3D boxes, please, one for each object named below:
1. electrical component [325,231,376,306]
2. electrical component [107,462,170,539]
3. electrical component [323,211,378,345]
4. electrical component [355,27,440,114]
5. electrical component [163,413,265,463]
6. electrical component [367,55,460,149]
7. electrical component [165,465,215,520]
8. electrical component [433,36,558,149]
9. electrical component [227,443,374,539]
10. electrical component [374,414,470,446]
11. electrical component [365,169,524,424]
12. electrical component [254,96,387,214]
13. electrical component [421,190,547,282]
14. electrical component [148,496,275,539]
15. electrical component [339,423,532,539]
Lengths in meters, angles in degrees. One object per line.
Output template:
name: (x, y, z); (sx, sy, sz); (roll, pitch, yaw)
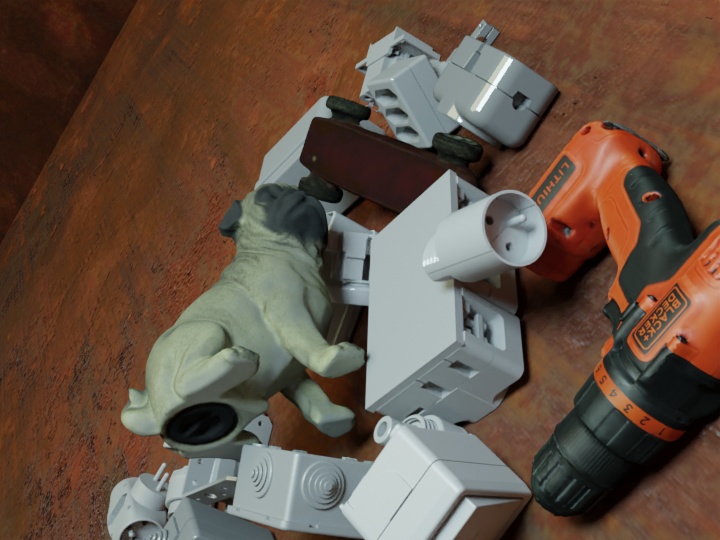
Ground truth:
electrical component: (0.000, 0.000, 0.845); (0.048, 0.066, 0.055); (-179, 95, -69)
electrical component: (-0.204, 0.221, 1.024); (0.079, 0.043, 0.077); (-58, 25, 8)
electrical component: (-0.043, 0.013, 0.914); (0.109, 0.056, 0.108); (-9, 57, 60)
electrical component: (0.031, -0.180, 0.989); (0.081, 0.042, 0.063); (-19, 50, 56)
electrical component: (-0.128, 0.138, 0.951); (0.095, 0.054, 0.059); (-13, 53, 58)
electrical component: (0.059, -0.147, 0.885); (0.077, 0.065, 0.047); (-38, 19, -18)
electrical component: (-0.148, 0.205, 0.935); (0.043, 0.043, 0.062); (-37, 36, 42)
electrical component: (0.096, -0.130, 0.799); (0.059, 0.054, 0.095); (-57, 25, 10)
electrical component: (-0.027, 0.145, 0.705); (0.100, 0.100, 0.048); (-9, 70, 60)
electrical component: (0.038, 0.109, 0.658); (0.043, 0.062, 0.043); (-43, 31, 34)
electrical component: (0.056, 0.023, 0.710); (0.089, 0.062, 0.150); (-42, 32, 37)
electrical component: (-0.036, -0.092, 0.984); (0.113, 0.078, 0.057); (-40, 30, 39)
electrical component: (0.067, -0.016, 0.625); (0.081, 0.043, 0.043); (-23, 45, 61)
electrical component: (-0.112, 0.216, 0.791); (0.061, 0.096, 0.061); (-58, 26, 7)
electrical component: (0.049, 0.130, 0.595); (0.061, 0.096, 0.061); (42, 105, 36)
